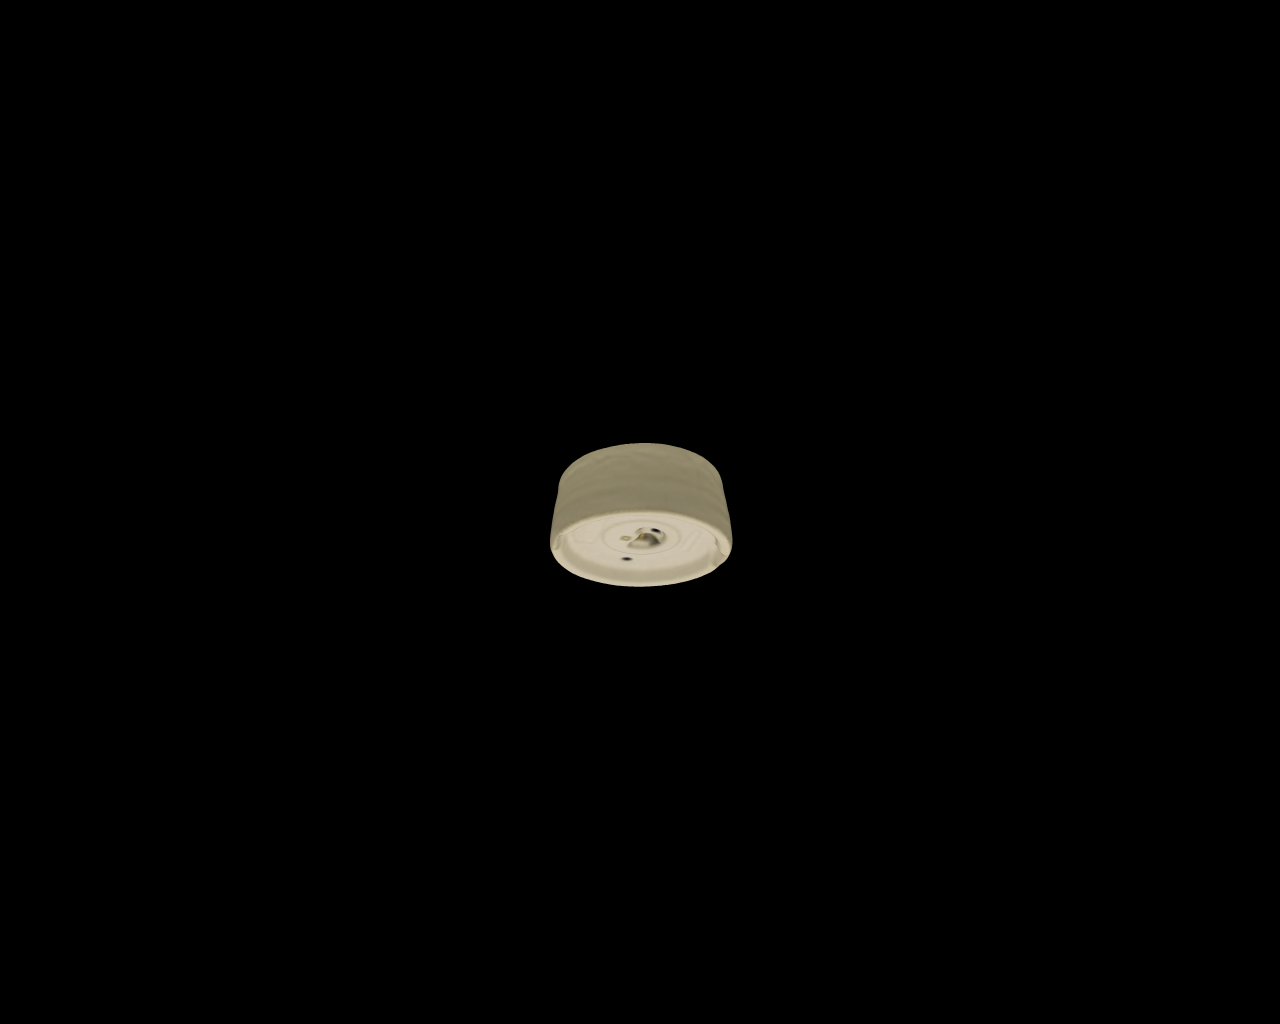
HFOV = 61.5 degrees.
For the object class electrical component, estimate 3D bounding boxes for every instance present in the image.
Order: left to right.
[{"bbox_3d":[0.001,-0.003,0.650,0.108,0.060,0.108,0,-27,0],"label":"electrical component"}]
